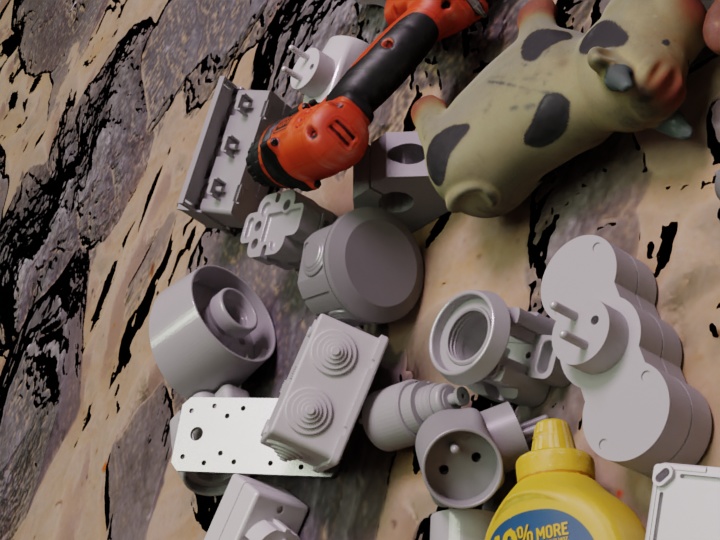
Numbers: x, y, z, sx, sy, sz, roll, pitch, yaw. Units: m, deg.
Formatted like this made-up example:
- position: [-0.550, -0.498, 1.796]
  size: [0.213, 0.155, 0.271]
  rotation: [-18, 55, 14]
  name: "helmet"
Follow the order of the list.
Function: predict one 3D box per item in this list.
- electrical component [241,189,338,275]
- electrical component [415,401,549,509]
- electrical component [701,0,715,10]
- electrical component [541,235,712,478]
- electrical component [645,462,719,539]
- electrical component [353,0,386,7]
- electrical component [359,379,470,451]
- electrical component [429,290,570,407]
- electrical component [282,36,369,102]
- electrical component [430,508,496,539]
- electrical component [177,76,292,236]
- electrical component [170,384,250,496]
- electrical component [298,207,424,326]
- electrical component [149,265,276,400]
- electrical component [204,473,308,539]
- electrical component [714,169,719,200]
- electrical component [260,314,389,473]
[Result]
- position: [-0.047, -0.025, 0.838]
  size: [0.078, 0.057, 0.058]
  rotation: [-7, 64, 51]
  name: "electrical component"
- position: [0.071, 0.098, 0.605]
  size: [0.079, 0.043, 0.077]
  rotation: [-21, 0, 0]
  name: "electrical component"
- position: [0.177, -0.195, 0.617]
  size: [0.061, 0.096, 0.061]
  rotation: [4, 73, 53]
  name: "electrical component"
- position: [0.125, 0.037, 0.560]
  size: [0.052, 0.074, 0.138]
  rotation: [-41, 41, 30]
  name: "electrical component"
- position: [0.162, 0.137, 0.461]
  size: [0.062, 0.061, 0.096]
  rotation: [-5, 67, 49]
  name: "electrical component"
- position: [0.053, -0.271, 0.858]
  size: [0.186, 0.060, 0.105]
  rotation: [18, 84, 55]
  name: "electrical component"
- position: [0.036, 0.088, 0.674]
  size: [0.078, 0.040, 0.040]
  rotation: [-25, 51, 43]
  name: "electrical component"
- position: [0.078, 0.045, 0.631]
  size: [0.078, 0.057, 0.058]
  rotation: [0, 69, 53]
  name: "electrical component"
- position: [-0.030, -0.155, 0.877]
  size: [0.043, 0.079, 0.077]
  rotation: [1, 70, 53]
  name: "electrical component"
- position: [0.059, 0.176, 0.587]
  size: [0.043, 0.043, 0.081]
  rotation: [-25, 51, 43]
  name: "electrical component"
- position: [-0.108, -0.099, 0.957]
  size: [0.063, 0.079, 0.121]
  rotation: [8, 74, 31]
  name: "electrical component"
- position: [-0.112, 0.135, 0.825]
  size: [0.078, 0.058, 0.057]
  rotation: [-46, 36, 24]
  name: "electrical component"
- position: [0.000, 0.000, 0.743]
  size: [0.051, 0.080, 0.080]
  rotation: [-19, 55, 52]
  name: "electrical component"
- position: [-0.116, 0.048, 0.851]
  size: [0.064, 0.099, 0.099]
  rotation: [-37, 43, 25]
  name: "electrical component"
- position: [-0.065, 0.188, 0.738]
  size: [0.077, 0.047, 0.065]
  rotation: [20, 86, 55]
  name: "electrical component"
- position: [0.207, -0.030, 0.525]
  size: [0.040, 0.040, 0.078]
  rotation: [-48, 39, 22]
  name: "electrical component"
- position: [-0.026, 0.082, 0.711]
  size: [0.099, 0.048, 0.099]
  rotation: [125, 169, -73]
  name: "electrical component"
